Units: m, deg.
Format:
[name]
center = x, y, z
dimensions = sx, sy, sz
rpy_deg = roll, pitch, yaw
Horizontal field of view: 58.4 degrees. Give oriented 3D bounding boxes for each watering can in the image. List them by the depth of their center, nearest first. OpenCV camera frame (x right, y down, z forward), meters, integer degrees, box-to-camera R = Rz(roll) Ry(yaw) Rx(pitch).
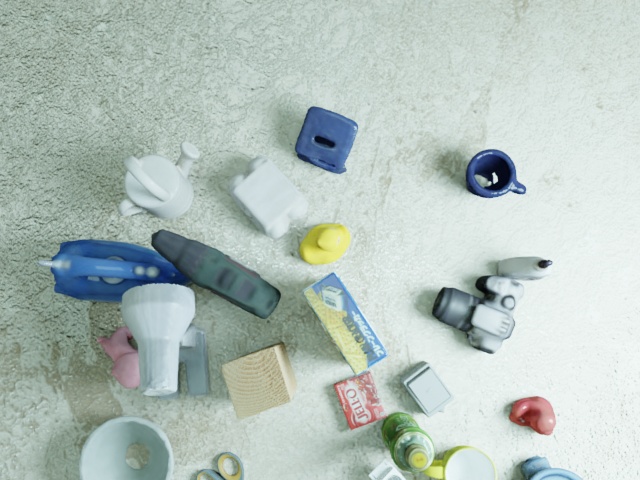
[watering can]
center = -0.295, -0.109, 1.034
dimensions = 0.101, 0.194, 0.173
rpy_deg = 27, 83, 4

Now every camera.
[camera]
center = 0.287, 0.122, 1.053
dimensions = 0.136, 0.101, 0.143
rpy_deg = 23, 83, 3

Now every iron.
[iron]
center = -0.365, 0.055, 1.040
dimensions = 0.258, 0.141, 0.119
rpy_deg = 3, 83, 0

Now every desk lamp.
[desk lamp]
center = -0.260, 0.181, 0.987
dimensions = 0.118, 0.213, 0.203
rpy_deg = -7, 83, -1

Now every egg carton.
[egg carton]
center = -0.100, -0.081, 1.094
dimensions = 0.107, 0.069, 0.150
rpy_deg = -43, 85, -5

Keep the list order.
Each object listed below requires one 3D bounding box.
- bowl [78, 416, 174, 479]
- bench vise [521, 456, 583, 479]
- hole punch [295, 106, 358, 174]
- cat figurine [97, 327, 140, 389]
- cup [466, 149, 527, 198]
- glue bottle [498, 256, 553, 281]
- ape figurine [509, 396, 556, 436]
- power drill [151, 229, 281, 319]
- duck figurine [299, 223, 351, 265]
[bowl]
center = -0.338, 0.396, 1.029
dimensions = 0.167, 0.075, 0.167
rpy_deg = 0, 83, 0
[bench vise]
center = 0.427, 0.478, 0.948
dimensions = 0.121, 0.220, 0.207
rpy_deg = -36, 84, -4
[hole punch]
center = 0.014, -0.190, 1.097
dimensions = 0.108, 0.091, 0.101
rpy_deg = 21, 83, 3
[cat figurine]
center = -0.351, 0.217, 1.031
dimensions = 0.067, 0.118, 0.128
rpy_deg = -44, 85, -5
[cup]
center = 0.326, -0.112, 1.086
dimensions = 0.117, 0.095, 0.092
rpy_deg = 27, 83, 3
[glue bottle]
center = 0.379, 0.049, 1.026
dimensions = 0.078, 0.173, 0.037
rpy_deg = 6, 83, 1
[ape figurine]
center = 0.394, 0.321, 1.032
dimensions = 0.076, 0.092, 0.078
rpy_deg = -34, 84, -4
[power drill]
center = -0.173, 0.062, 1.005
dimensions = 0.229, 0.208, 0.076
rpy_deg = 29, 84, 4
[duck figurine]
center = 0.010, 0.004, 1.075
dimensions = 0.104, 0.086, 0.077
rpy_deg = -28, 83, -3
